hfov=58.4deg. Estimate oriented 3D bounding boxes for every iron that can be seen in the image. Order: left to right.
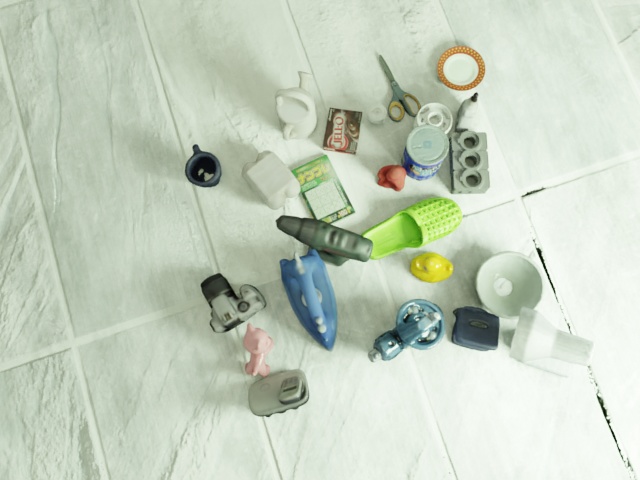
[{"bbox_3d":[-0.017,0.147,1.385,0.118,0.141,0.258,-21,79,-1],"label":"iron"}]

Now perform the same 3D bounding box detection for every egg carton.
[{"bbox_3d":[-0.125,-0.156,1.481,0.107,0.069,0.150,-40,81,-5],"label":"egg carton"}]

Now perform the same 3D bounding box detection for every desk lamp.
[{"bbox_3d":[0.518,0.237,1.309,0.203,0.213,0.118,18,81,6],"label":"desk lamp"}]

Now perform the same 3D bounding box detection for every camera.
[{"bbox_3d":[-0.226,0.143,1.415,0.143,0.101,0.137,-32,80,-3],"label":"camera"}]

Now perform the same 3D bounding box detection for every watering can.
[{"bbox_3d":[-0.062,-0.342,1.449,0.101,0.194,0.173,-5,79,2],"label":"watering can"}]

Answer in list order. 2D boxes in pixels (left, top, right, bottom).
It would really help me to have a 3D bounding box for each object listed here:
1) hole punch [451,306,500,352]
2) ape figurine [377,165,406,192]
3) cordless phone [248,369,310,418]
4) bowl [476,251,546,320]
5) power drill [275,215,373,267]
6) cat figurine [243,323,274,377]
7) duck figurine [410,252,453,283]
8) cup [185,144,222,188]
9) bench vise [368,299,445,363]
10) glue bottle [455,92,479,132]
[{"bbox_3d":[0.375,0.213,1.382,0.108,0.091,0.101,12,80,5],"label":"hole punch"},{"bbox_3d":[0.188,-0.163,1.457,0.076,0.092,0.078,-33,80,-3],"label":"ape figurine"},{"bbox_3d":[-0.100,0.361,1.328,0.147,0.185,0.094,-20,79,-1],"label":"cordless phone"},{"bbox_3d":[0.459,0.114,1.404,0.167,0.075,0.167,0,80,2],"label":"bowl"},{"bbox_3d":[0.013,0.005,1.376,0.229,0.208,0.076,15,81,5],"label":"power drill"},{"bbox_3d":[-0.153,0.267,1.381,0.067,0.118,0.128,4,80,4],"label":"cat figurine"},{"bbox_3d":[0.279,0.065,1.415,0.104,0.086,0.077,8,80,4],"label":"duck figurine"},{"bbox_3d":[-0.297,-0.183,1.481,0.091,0.095,0.118,-22,79,-1],"label":"cup"},{"bbox_3d":[0.212,0.223,1.322,0.121,0.220,0.207,37,83,9],"label":"bench vise"},{"bbox_3d":[0.374,-0.328,1.438,0.037,0.173,0.078,12,80,5],"label":"glue bottle"}]
